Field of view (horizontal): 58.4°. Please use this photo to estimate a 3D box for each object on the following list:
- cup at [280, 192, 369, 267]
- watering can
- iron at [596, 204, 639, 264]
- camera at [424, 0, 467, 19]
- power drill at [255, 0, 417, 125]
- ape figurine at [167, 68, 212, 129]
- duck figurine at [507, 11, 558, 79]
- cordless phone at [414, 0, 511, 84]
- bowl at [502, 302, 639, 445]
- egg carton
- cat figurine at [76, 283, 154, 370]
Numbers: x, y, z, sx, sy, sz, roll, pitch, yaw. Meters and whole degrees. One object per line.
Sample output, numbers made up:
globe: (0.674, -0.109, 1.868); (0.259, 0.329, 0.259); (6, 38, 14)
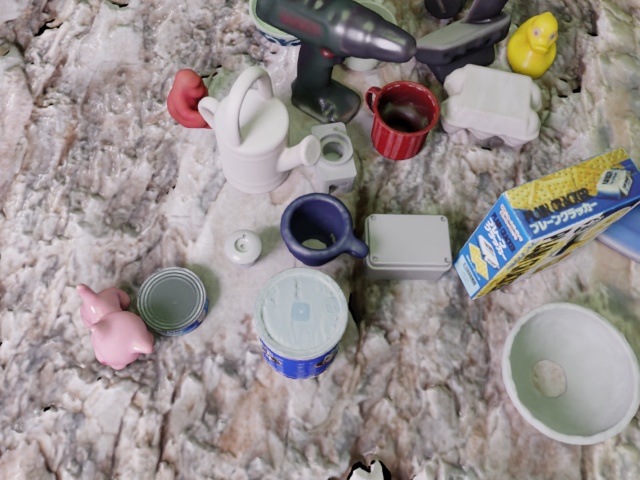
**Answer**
cup: (0.007, 0.003, 0.746); (0.117, 0.095, 0.092); (26, 69, 8)
watering can: (-0.081, -0.146, 0.749); (0.173, 0.194, 0.101); (8, 67, 0)
iron: (0.459, -0.045, 0.765); (0.258, 0.141, 0.119); (21, 68, 6)
camera: (0.208, -0.444, 0.938); (0.143, 0.101, 0.137); (24, 68, 7)
power drill: (0.018, -0.252, 0.790); (0.229, 0.208, 0.076); (31, 70, 10)
ape figurine: (-0.186, -0.209, 0.825); (0.076, 0.092, 0.078); (14, 68, 3)
duck figurine: (0.344, -0.321, 0.903); (0.077, 0.086, 0.104); (14, 68, 3)
cordless phone: (0.222, -0.336, 0.848); (0.148, 0.185, 0.094); (-31, 72, -14)
bowl: (0.296, 0.167, 0.705); (0.167, 0.075, 0.167); (1, 68, -3)
egg carton: (0.255, -0.201, 0.857); (0.150, 0.069, 0.107); (11, 67, 2)
cat figurine: (-0.247, 0.102, 0.679); (0.067, 0.118, 0.127); (-37, 74, -16)
